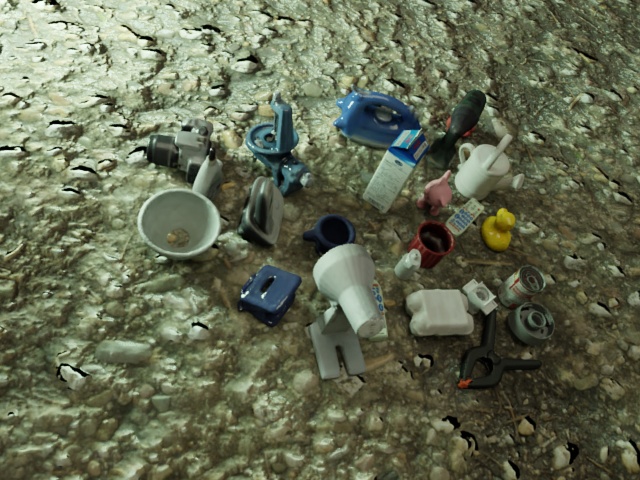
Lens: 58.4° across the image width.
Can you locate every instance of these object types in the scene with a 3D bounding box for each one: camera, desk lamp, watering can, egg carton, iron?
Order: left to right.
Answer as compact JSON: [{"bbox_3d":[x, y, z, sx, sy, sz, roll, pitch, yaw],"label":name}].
[{"bbox_3d":[-0.315,-0.215,1.293,0.137,0.100,0.143,8,57,-12],"label":"camera"},{"bbox_3d":[0.055,0.141,1.124,0.118,0.213,0.203,-6,62,-21],"label":"desk lamp"},{"bbox_3d":[0.170,-0.323,1.489,0.258,0.141,0.118,13,57,-10],"label":"iron"},{"bbox_3d":[0.263,0.163,1.264,0.150,0.069,0.107,1,59,-17],"label":"egg carton"},{"bbox_3d":[0.438,-0.192,1.462,0.173,0.194,0.101,22,55,-3],"label":"watering can"}]

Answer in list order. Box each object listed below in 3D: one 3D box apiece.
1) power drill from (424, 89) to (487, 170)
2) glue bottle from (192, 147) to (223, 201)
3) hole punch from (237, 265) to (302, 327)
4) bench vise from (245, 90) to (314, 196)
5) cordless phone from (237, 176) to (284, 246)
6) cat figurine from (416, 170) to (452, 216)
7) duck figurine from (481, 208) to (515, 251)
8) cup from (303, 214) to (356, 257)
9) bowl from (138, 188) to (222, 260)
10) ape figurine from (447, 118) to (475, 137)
[{"bbox_3d":[0.352,-0.282,1.481,0.075,0.208,0.230,32,56,4],"label":"power drill"},{"bbox_3d":[-0.237,-0.142,1.229,0.037,0.173,0.078,34,56,5],"label":"glue bottle"},{"bbox_3d":[-0.104,0.107,1.169,0.101,0.091,0.109,33,56,4],"label":"hole punch"},{"bbox_3d":[-0.074,-0.223,1.302,0.207,0.219,0.122,35,56,5],"label":"bench vise"},{"bbox_3d":[-0.113,-0.088,1.228,0.094,0.185,0.147,12,57,-10],"label":"cordless phone"},{"bbox_3d":[0.296,-0.121,1.420,0.067,0.117,0.128,30,55,2],"label":"cat figurine"},{"bbox_3d":[0.455,-0.030,1.434,0.077,0.086,0.104,10,57,-11],"label":"duck figurine"},{"bbox_3d":[0.012,0.005,1.266,0.118,0.095,0.091,-5,61,-20],"label":"cup"},{"bbox_3d":[-0.293,-0.021,1.197,0.168,0.074,0.167,8,58,-13],"label":"bowl"},{"bbox_3d":[0.402,-0.333,1.598,0.077,0.092,0.076,38,56,7],"label":"ape figurine"}]
